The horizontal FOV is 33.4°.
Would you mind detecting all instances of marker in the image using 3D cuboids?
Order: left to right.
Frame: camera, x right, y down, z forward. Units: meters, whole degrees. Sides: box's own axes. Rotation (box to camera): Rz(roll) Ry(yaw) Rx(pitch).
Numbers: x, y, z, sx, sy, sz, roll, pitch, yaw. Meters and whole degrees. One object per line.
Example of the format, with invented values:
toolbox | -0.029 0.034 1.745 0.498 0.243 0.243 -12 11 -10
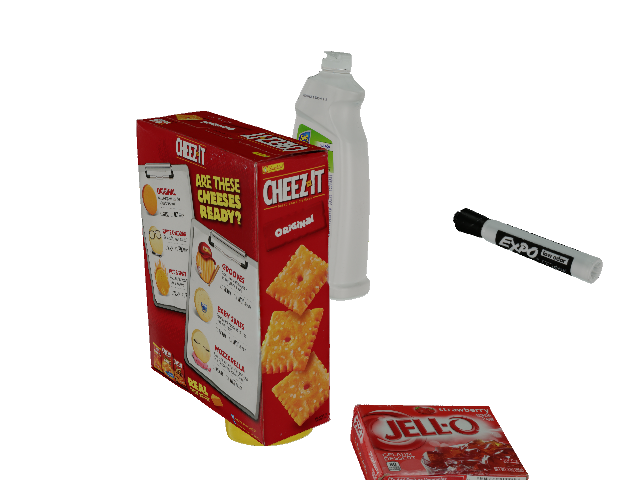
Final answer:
marker | 0.148 0.002 0.782 0.121 0.020 0.020 24 15 37

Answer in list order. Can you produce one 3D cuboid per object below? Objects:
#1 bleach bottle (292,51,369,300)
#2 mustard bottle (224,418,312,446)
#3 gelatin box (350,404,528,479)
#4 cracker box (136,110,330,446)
bleach bottle | 0.013 -0.070 1.123 0.103 0.251 0.067 15 16 35
mustard bottle | -0.068 0.155 1.229 0.096 0.058 0.191 -5 30 -7
gelatin box | 0.068 0.127 0.630 0.089 0.030 0.073 3 23 -12
cracker box | -0.065 0.022 0.805 0.071 0.214 0.164 -15 24 -36
